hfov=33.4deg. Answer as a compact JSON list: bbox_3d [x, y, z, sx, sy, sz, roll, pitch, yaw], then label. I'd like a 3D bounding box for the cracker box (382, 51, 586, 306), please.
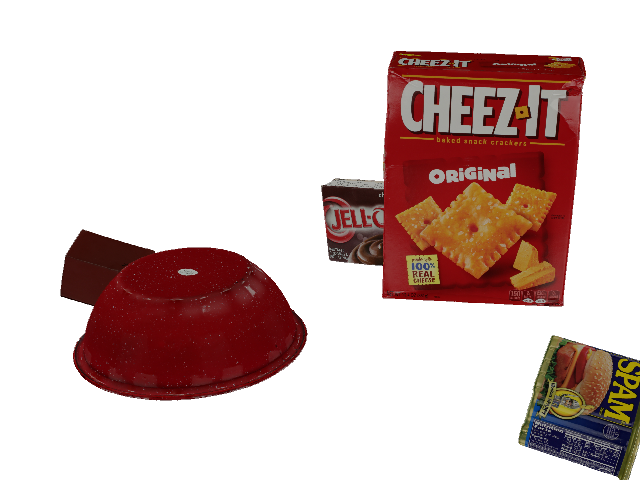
[{"bbox_3d":[0.138,-0.051,0.932,0.164,0.214,0.072,3,23,8],"label":"cracker box"}]

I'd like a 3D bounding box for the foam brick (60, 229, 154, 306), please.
[{"bbox_3d":[-0.210,0.033,1.052,0.078,0.051,0.053,17,32,1],"label":"foam brick"}]

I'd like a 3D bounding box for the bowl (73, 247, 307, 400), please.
[{"bbox_3d":[-0.090,0.046,0.730,0.162,0.055,0.162,-2,21,1],"label":"bowl"}]

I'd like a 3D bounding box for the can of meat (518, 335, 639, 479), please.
[{"bbox_3d":[0.206,0.126,0.819,0.084,0.057,0.102,16,40,17],"label":"can of meat"}]

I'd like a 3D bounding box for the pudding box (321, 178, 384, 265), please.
[{"bbox_3d":[0.060,-0.020,1.186,0.114,0.090,0.039,4,22,29],"label":"pudding box"}]
